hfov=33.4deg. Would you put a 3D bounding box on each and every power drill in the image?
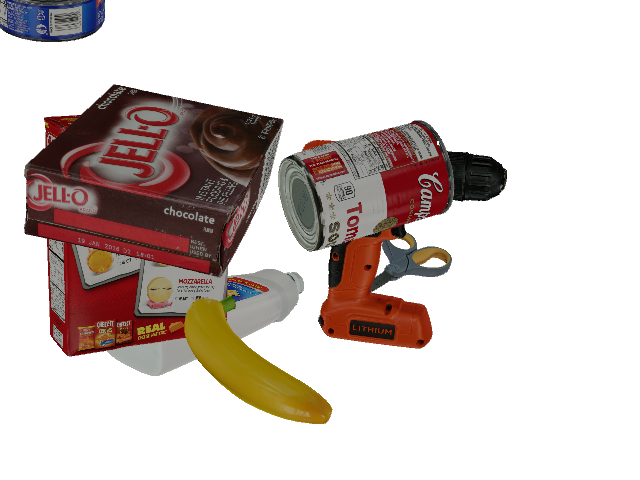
[{"bbox_3d":[0.071,0.002,0.972,0.184,0.188,0.057,6,19,13],"label":"power drill"}]

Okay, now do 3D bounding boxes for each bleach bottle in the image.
[{"bbox_3d":[-0.118,0.077,1.205,0.103,0.068,0.250,20,26,36],"label":"bleach bottle"}]

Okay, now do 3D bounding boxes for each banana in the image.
[{"bbox_3d":[-0.064,0.091,0.860,0.069,0.037,0.198,-12,31,-25],"label":"banana"}]

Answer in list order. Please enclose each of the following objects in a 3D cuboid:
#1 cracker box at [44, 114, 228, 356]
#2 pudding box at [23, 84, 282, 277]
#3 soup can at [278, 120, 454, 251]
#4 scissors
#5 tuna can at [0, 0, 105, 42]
[{"bbox_3d":[-0.171,-0.011,1.002,0.163,0.214,0.072,-7,18,-30],"label":"cracker box"},{"bbox_3d":[-0.073,-0.031,0.491,0.090,0.039,0.113,13,26,4],"label":"pudding box"},{"bbox_3d":[0.030,-0.038,0.728,0.102,0.068,0.069,-17,6,-20],"label":"soup can"},{"bbox_3d":[0.077,0.025,1.262,0.201,0.016,0.096,-10,40,-44],"label":"scissors"},{"bbox_3d":[-0.207,-0.184,0.815,0.086,0.034,0.086,5,36,-4],"label":"tuna can"}]
